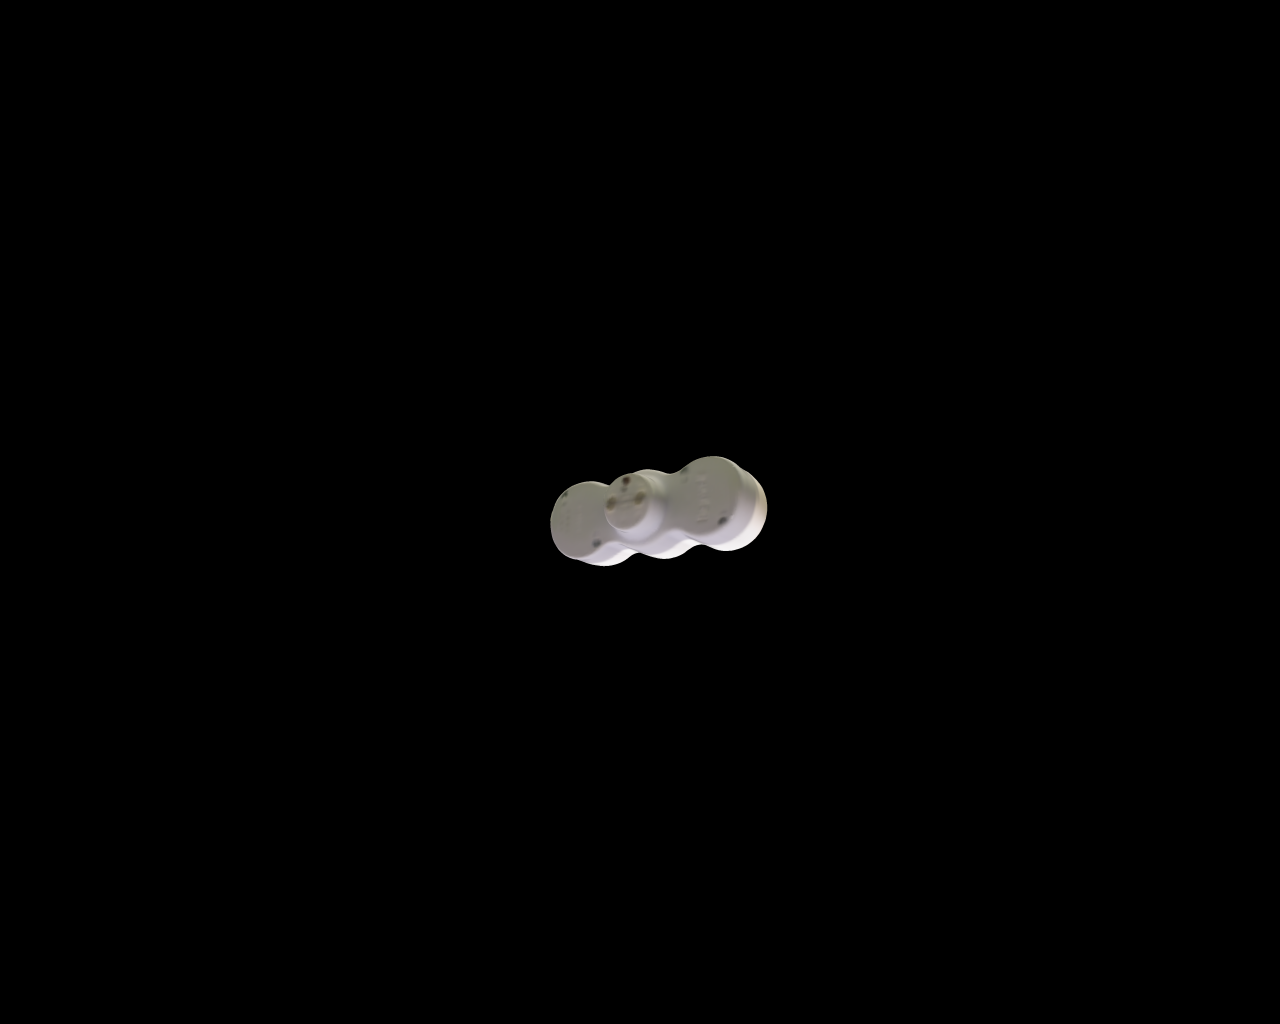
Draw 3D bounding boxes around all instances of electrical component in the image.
[{"bbox_3d":[0.001,-0.003,0.650,0.138,0.052,0.073,-9,-19,29],"label":"electrical component"}]
